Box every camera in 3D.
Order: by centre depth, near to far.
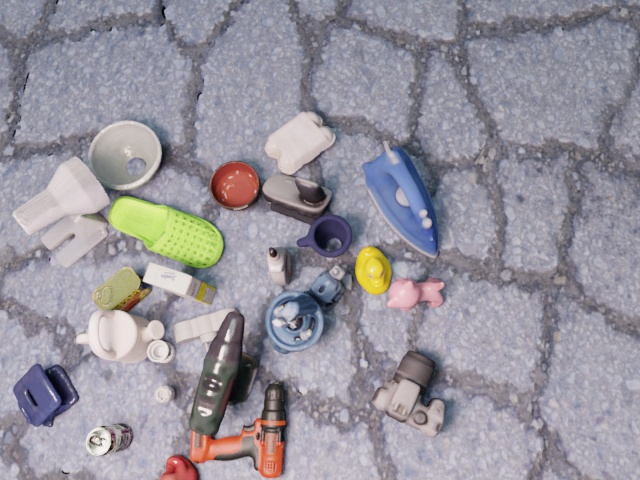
[{"bbox_3d":[0.190,0.298,1.130,0.143,0.101,0.137,25,78,10],"label":"camera"}]

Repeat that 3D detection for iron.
[{"bbox_3d":[0.189,-0.088,1.209,0.118,0.141,0.258,-28,75,-4],"label":"iron"}]

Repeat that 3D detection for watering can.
[{"bbox_3d":[-0.401,0.188,1.147,0.173,0.194,0.101,-28,75,-4],"label":"watering can"}]

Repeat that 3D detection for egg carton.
[{"bbox_3d":[-0.046,-0.220,1.295,0.150,0.069,0.107,-38,76,-6],"label":"egg carton"}]

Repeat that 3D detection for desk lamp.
[{"bbox_3d":[-0.529,-0.057,1.208,0.203,0.213,0.118,-43,77,-7],"label":"desk lamp"}]

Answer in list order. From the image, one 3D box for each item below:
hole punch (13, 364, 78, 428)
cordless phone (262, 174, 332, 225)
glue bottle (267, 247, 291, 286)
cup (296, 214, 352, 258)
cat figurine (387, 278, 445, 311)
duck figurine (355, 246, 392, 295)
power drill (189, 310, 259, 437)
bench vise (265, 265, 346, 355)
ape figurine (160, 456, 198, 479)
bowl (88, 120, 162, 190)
[{"bbox_3d":[-0.573,0.322,1.176,0.101,0.091,0.108,-38,76,-6],"label":"hole punch"},{"bbox_3d":[-0.053,-0.110,1.207,0.147,0.185,0.094,16,77,8],"label":"cordless phone"},{"bbox_3d":[-0.087,0.043,1.176,0.037,0.173,0.078,-2,75,4],"label":"glue bottle"},{"bbox_3d":[0.011,0.004,1.220,0.117,0.095,0.091,-14,75,0],"label":"cup"},{"bbox_3d":[0.194,0.106,1.170,0.127,0.118,0.067,-11,75,1],"label":"cat figurine"},{"bbox_3d":[0.113,0.059,1.204,0.077,0.086,0.104,-13,75,0],"label":"duck figurine"},{"bbox_3d":[-0.180,0.257,1.107,0.075,0.208,0.230,15,77,8],"label":"power drill"},{"bbox_3d":[-0.038,0.124,1.127,0.121,0.220,0.207,22,78,9],"label":"bench vise"},{"bbox_3d":[-0.284,0.468,1.120,0.076,0.092,0.078,17,77,8],"label":"ape figurine"},{"bbox_3d":[-0.433,-0.182,1.306,0.167,0.075,0.167,-1,75,3],"label":"bowl"}]
